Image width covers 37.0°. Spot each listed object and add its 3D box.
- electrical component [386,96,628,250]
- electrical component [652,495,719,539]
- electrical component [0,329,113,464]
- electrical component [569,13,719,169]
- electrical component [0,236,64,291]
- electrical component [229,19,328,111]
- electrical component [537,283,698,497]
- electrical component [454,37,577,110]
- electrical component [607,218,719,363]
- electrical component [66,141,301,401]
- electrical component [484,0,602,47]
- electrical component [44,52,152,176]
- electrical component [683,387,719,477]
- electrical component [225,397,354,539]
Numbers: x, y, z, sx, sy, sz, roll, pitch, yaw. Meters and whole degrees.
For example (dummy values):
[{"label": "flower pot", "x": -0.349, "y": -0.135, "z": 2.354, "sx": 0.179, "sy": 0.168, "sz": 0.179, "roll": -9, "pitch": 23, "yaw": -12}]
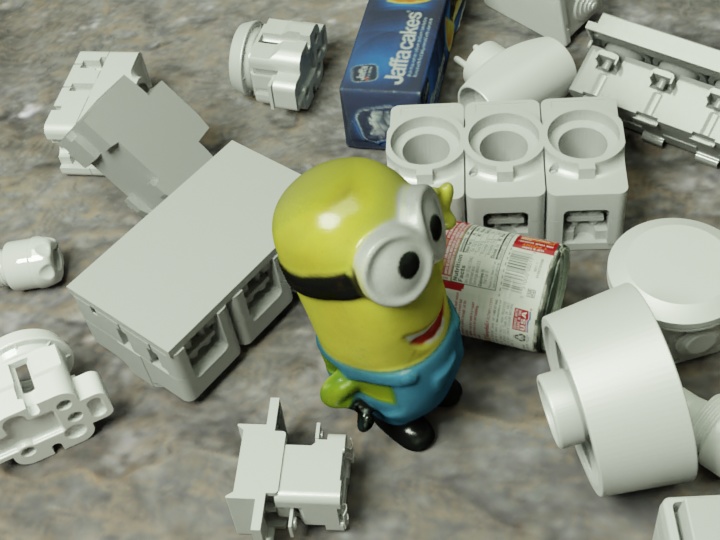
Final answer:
[{"label": "electrical component", "x": 0.095, "y": -0.065, "z": 0.709, "sx": 0.150, "sy": 0.061, "sz": 0.089, "roll": -1, "pitch": 50, "yaw": 7}, {"label": "electrical component", "x": 0.195, "y": 0.144, "z": 0.518, "sx": 0.096, "sy": 0.061, "sz": 0.061, "roll": -4, "pitch": 50, "yaw": 5}, {"label": "electrical component", "x": -0.194, "y": 0.073, "z": 0.638, "sx": 0.078, "sy": 0.058, "sz": 0.057, "roll": -23, "pitch": 54, "yaw": -11}, {"label": "electrical component", "x": 0.211, "y": -0.121, "z": 0.733, "sx": 0.121, "sy": 0.079, "sz": 0.063, "roll": 27, "pitch": 87, "yaw": 27}, {"label": "electrical component", "x": -0.233, "y": -0.002, "z": 0.721, "sx": 0.061, "sy": 0.035, "sz": 0.035, "roll": -9, "pitch": 49, "yaw": 4}, {"label": "electrical component", "x": -0.063, "y": -0.157, "z": 0.813, "sx": 0.057, "sy": 0.058, "sz": 0.078, "roll": 10, "pitch": 52, "yaw": 13}, {"label": "electrical component", "x": 0.128, "y": 0.067, "z": 0.567, "sx": 0.060, "sy": 0.108, "sz": 0.108, "roll": -17, "pitch": 50, "yaw": 2}, {"label": "electrical component", "x": 0.102, "y": -0.140, "z": 0.783, "sx": 0.077, "sy": 0.044, "sz": 0.079, "roll": -34, "pitch": 54, "yaw": -19}, {"label": "electrical component", "x": 0.186, "y": 0.012, "z": 0.637, "sx": 0.080, "sy": 0.051, "sz": 0.080, "roll": -4, "pitch": 50, "yaw": 5}, {"label": "electrical component", "x": -0.093, "y": 0.000, "z": 0.681, "sx": 0.089, "sy": 0.061, "sz": 0.150, "roll": 28, "pitch": 59, "yaw": 28}, {"label": "electrical component", "x": 0.136, "y": -0.231, "z": 0.821, "sx": 0.048, "sy": 0.099, "sz": 0.100, "roll": -44, "pitch": 57, "yaw": -11}, {"label": "electrical component", "x": -0.188, "y": -0.117, "z": 0.800, "sx": 0.056, "sy": 0.050, "sz": 0.089, "roll": 3, "pitch": 50, "yaw": 10}, {"label": "electrical component", "x": 0.195, "y": 0.087, "z": 0.579, "sx": 0.043, "sy": 0.043, "sz": 0.062, "roll": -39, "pitch": 54, "yaw": -23}, {"label": "electrical component", "x": -0.036, "y": 0.115, "z": 0.589, "sx": 0.064, "sy": 0.042, "sz": 0.081, "roll": 1, "pitch": 51, "yaw": 7}]
